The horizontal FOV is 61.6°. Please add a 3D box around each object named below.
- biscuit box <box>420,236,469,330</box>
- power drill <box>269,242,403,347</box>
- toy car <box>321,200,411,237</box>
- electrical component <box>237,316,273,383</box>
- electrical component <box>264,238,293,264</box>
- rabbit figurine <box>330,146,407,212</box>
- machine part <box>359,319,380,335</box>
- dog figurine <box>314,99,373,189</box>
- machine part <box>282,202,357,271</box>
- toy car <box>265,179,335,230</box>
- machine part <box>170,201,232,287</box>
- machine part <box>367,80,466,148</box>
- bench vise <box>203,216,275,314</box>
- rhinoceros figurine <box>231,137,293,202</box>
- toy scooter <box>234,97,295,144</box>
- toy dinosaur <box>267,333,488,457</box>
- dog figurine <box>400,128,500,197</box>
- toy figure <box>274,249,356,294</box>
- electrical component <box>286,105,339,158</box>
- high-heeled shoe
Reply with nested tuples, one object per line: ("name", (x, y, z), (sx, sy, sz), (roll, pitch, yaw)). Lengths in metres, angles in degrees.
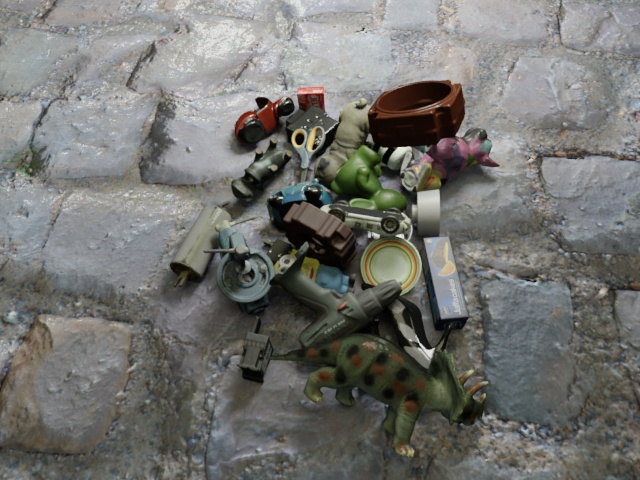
("biscuit box", (0.262, 0.090, 1.143), (0.063, 0.059, 0.203), (-4, 56, -1))
("power drill", (0.018, 0.100, 1.070), (0.207, 0.086, 0.232), (44, 100, -6))
("toy car", (0.098, -0.045, 1.170), (0.202, 0.056, 0.073), (9, 21, 10))
("electrical component", (-0.123, 0.216, 1.074), (0.048, 0.074, 0.119), (10, 54, 11))
("electrical component", (-0.096, 0.031, 1.226), (0.094, 0.021, 0.063), (25, 62, 18))
("rabbit figurine", (0.119, -0.113, 1.257), (0.170, 0.121, 0.159), (42, 72, 16))
("machine part", (0.104, 0.224, 1.077), (0.084, 0.039, 0.139), (-12, 57, 5))
("dog figurine", (0.058, -0.235, 1.315), (0.121, 0.172, 0.190), (19, 51, 28))
("machine part", (-0.002, -0.004, 1.159), (0.180, 0.179, 0.056), (29, 67, 20))
("toy car", (-0.041, -0.087, 1.266), (0.162, 0.109, 0.103), (-7, 33, 12))
("machine part", (-0.269, 0.006, 1.221), (0.079, 0.079, 0.243), (15, 58, 13))
("machine part", (0.224, -0.296, 1.246), (0.201, 0.087, 0.201), (1, 35, 27))
("bench vise", (-0.164, 0.035, 1.110), (0.129, 0.240, 0.223), (-10, 72, -8))
("rhinoceros figurine", (-0.147, -0.171, 1.318), (0.073, 0.112, 0.190), (42, 50, -4))
("toy scooter", (-0.163, -0.333, 1.445), (0.184, 0.075, 0.135), (-38, 42, -9))
("toy dinosaur", (0.107, 0.241, 0.969), (0.405, 0.131, 0.192), (27, 92, 11))
("dog figurine", (0.322, -0.184, 1.302), (0.219, 0.191, 0.109), (6, 18, -23))
("toy figure", (-0.015, 0.088, 1.150), (0.180, 0.089, 0.082), (13, 44, 2))
("electrical component", (-0.024, -0.292, 1.421), (0.134, 0.058, 0.115), (32, 61, 21))
("high-heeled shoe", (0.156, 0.193, 1.091), (0.249, 0.086, 0.145), (29, 91, 38))
